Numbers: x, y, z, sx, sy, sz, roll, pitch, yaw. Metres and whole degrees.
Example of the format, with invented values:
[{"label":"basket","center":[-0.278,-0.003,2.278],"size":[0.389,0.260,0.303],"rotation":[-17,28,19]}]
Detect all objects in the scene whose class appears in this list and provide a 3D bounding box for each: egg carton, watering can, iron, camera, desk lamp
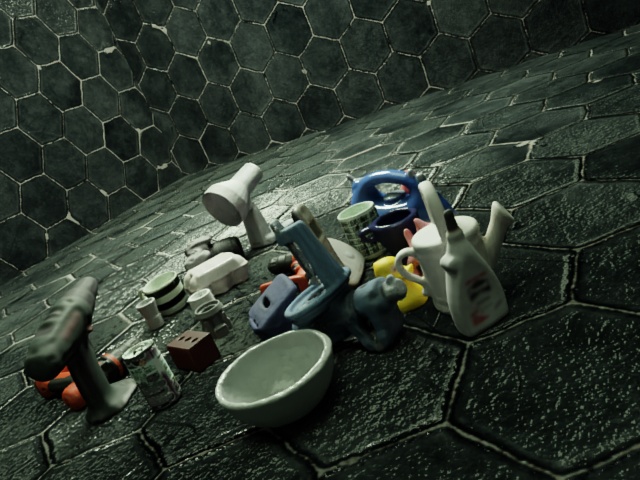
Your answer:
[{"label":"egg carton","center":[-0.243,0.085,1.343],"size":[0.150,0.069,0.107],"rotation":[-31,19,-23]},{"label":"watering can","center":[0.193,-0.001,0.836],"size":[0.173,0.194,0.100],"rotation":[-26,18,-11]},{"label":"iron","center":[0.167,-0.094,1.234],"size":[0.257,0.142,0.119],"rotation":[-6,24,43]},{"label":"camera","center":[-0.270,0.038,1.464],"size":[0.137,0.101,0.143],"rotation":[-22,17,2]},{"label":"desk lamp","center":[-0.190,-0.086,1.539],"size":[0.117,0.214,0.204],"rotation":[-6,24,43]}]

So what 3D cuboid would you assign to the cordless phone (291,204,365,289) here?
[{"label":"cordless phone","center":[0.010,0.004,1.069],"size":[0.094,0.185,0.147],"rotation":[-18,18,16]}]

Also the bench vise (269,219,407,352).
[{"label":"bench vise","center":[0.023,0.054,0.843],"size":[0.207,0.220,0.121],"rotation":[-17,19,19]}]

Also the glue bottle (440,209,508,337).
[{"label":"glue bottle","center":[0.192,0.038,0.756],"size":[0.078,0.173,0.037],"rotation":[-30,19,-20]}]

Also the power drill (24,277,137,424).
[{"label":"power drill","center":[-0.402,0.194,0.984],"size":[0.075,0.209,0.229],"rotation":[-20,18,11]}]

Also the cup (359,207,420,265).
[{"label":"cup","center":[0.138,0.003,1.063],"size":[0.117,0.095,0.091],"rotation":[-19,18,12]}]

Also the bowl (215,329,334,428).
[{"label":"bowl","center":[-0.049,0.195,0.763],"size":[0.167,0.075,0.167],"rotation":[-21,17,7]}]

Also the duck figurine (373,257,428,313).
[{"label":"duck figurine","center":[0.112,0.068,0.916],"size":[0.104,0.086,0.078],"rotation":[-14,20,27]}]

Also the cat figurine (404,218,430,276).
[{"label":"cat figurine","center":[0.180,0.010,0.949],"size":[0.067,0.118,0.127],"rotation":[-29,18,-17]}]

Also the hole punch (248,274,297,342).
[{"label":"hole punch","center":[-0.077,0.121,0.988],"size":[0.101,0.091,0.108],"rotation":[-27,18,-13]}]

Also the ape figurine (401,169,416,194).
[{"label":"ape figurine","center":[0.216,-0.119,1.332],"size":[0.078,0.092,0.076],"rotation":[-24,17,-2]}]
